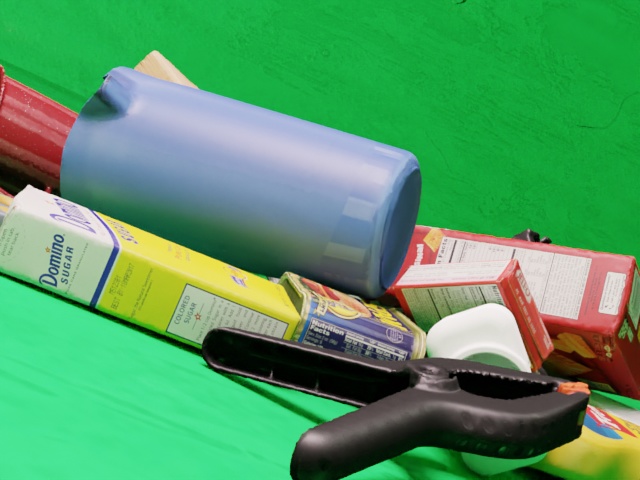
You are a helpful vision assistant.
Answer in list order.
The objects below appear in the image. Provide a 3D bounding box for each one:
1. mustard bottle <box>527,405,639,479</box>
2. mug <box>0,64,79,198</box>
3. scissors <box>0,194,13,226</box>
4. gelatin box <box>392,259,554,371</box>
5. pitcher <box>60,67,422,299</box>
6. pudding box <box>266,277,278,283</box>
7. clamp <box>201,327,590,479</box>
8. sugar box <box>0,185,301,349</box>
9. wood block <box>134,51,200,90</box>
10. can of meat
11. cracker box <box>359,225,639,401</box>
[{"bbox_3d":[0.172,0.136,0.715,0.191,0.058,0.096,23,7,-14],"label":"mustard bottle"},{"bbox_3d":[-0.229,-0.066,0.807,0.081,0.093,0.117,27,33,-35],"label":"mug"},{"bbox_3d":[-0.241,-0.028,0.677,0.201,0.016,0.096,21,4,-40],"label":"scissors"},{"bbox_3d":[0.102,0.051,0.713,0.089,0.030,0.073,-6,-61,41],"label":"gelatin box"},{"bbox_3d":[-0.054,-0.032,0.788,0.243,0.145,0.149,15,11,16],"label":"pitcher"},{"bbox_3d":[-0.006,0.001,0.972,0.039,0.113,0.090,26,5,-12],"label":"pudding box"},{"bbox_3d":[0.046,0.082,0.564,0.209,0.036,0.165,4,13,-29],"label":"clamp"},{"bbox_3d":[-0.104,0.022,0.639,0.176,0.048,0.093,25,4,-13],"label":"sugar box"},{"bbox_3d":[-0.123,-0.078,0.989,0.090,0.091,0.206,40,8,-44],"label":"wood block"},{"bbox_3d":[0.011,0.065,0.695,0.084,0.057,0.102,21,5,-13],"label":"can of meat"},{"bbox_3d":[0.155,0.060,0.872,0.214,0.072,0.164,9,-21,27],"label":"cracker box"}]
